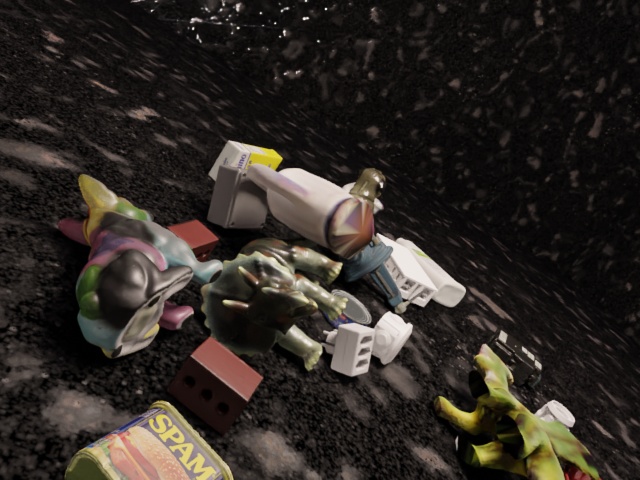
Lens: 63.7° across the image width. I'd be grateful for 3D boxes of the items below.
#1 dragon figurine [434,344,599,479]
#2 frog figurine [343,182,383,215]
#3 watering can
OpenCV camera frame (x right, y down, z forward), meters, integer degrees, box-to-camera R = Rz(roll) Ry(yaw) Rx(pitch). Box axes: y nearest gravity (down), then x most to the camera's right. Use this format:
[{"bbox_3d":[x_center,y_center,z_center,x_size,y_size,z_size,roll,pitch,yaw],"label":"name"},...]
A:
[{"bbox_3d":[0.326,0.303,0.766,0.242,0.120,0.418,16,24,-25],"label":"dragon figurine"},{"bbox_3d":[0.084,-0.104,1.426,0.137,0.122,0.160,7,7,40],"label":"frog figurine"},{"bbox_3d":[0.003,-0.047,0.936,0.226,0.104,0.344,30,-1,28],"label":"watering can"}]
